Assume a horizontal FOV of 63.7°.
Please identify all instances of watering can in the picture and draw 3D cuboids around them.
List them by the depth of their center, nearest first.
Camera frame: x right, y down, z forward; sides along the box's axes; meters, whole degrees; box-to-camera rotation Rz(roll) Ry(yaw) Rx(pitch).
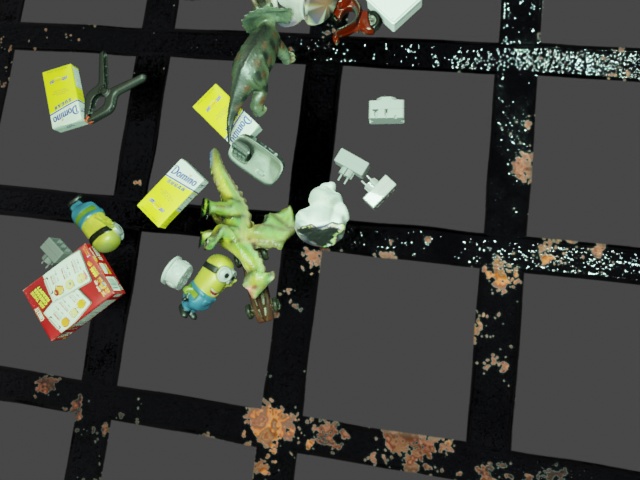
[{"bbox_3d":[-0.031,-0.703,1.317,0.227,0.105,0.340,46,128,28],"label":"watering can"}]

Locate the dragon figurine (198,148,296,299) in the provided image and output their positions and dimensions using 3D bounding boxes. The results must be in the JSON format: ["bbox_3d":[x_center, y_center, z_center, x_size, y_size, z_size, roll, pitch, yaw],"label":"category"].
[{"bbox_3d":[-0.180,-0.054,1.316,0.242,0.120,0.418,8,63,-16],"label":"dragon figurine"}]

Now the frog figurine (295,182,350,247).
[{"bbox_3d":[0.004,-0.066,1.305,0.137,0.120,0.163,-15,45,15],"label":"frog figurine"}]
